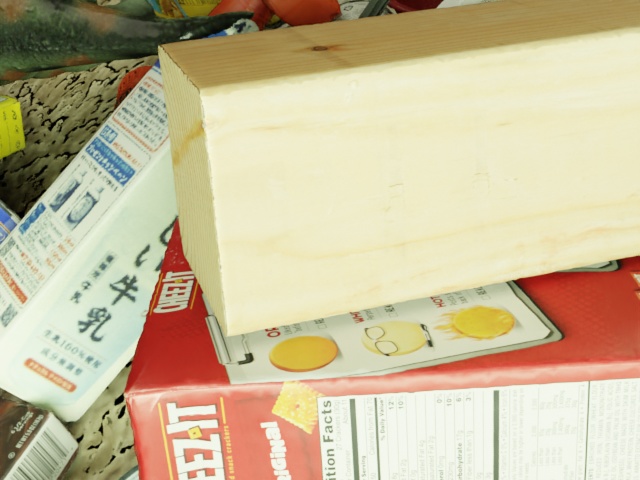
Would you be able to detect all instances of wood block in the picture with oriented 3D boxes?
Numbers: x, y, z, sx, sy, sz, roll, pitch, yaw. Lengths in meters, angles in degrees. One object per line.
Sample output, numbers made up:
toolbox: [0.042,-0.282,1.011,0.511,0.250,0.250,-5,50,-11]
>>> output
wood block: [0.051,-0.039,0.412,0.206,0.090,0.091,-10,22,-14]

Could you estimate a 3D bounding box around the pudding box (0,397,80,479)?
pudding box: [-0.192,0.135,0.558,0.090,0.039,0.113,7,49,36]

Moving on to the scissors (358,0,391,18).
scissors: [-0.002,-0.073,0.622,0.202,0.016,0.096,-39,39,52]

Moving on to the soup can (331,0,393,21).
soup can: [0.031,-0.102,0.680,0.068,0.068,0.102,-21,38,6]

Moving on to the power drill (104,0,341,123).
power drill: [-0.072,-0.112,0.707,0.188,0.057,0.184,-42,30,17]

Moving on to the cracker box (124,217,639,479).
cracker box: [0.042,0.043,0.433,0.213,0.072,0.164,-4,22,1]

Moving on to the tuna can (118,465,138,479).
tuna can: [-0.065,0.138,0.488,0.086,0.033,0.086,-16,39,13]

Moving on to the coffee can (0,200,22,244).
coffee can: [-0.248,0.039,0.649,0.103,0.102,0.140,14,53,39]

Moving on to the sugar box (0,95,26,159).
sugar box: [-0.291,-0.060,0.730,0.093,0.048,0.176,5,25,20]

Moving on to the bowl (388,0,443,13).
bowl: [0.118,-0.164,0.703,0.162,0.055,0.162,-10,38,8]

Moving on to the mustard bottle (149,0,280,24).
mustard bottle: [-0.114,-0.227,0.882,0.192,0.096,0.058,9,50,37]
